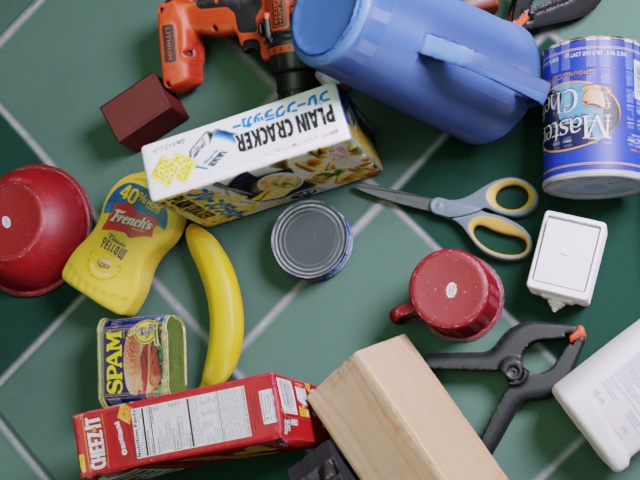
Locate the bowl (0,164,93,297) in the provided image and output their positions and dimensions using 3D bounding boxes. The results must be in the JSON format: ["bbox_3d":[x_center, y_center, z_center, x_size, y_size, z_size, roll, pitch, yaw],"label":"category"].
[{"bbox_3d":[-0.350,-0.016,1.246,0.162,0.055,0.162,-3,79,16],"label":"bowl"}]

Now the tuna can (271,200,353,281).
[{"bbox_3d":[-0.008,0.001,1.156,0.086,0.033,0.086,-3,79,15],"label":"tuna can"}]

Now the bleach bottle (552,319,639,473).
[{"bbox_3d":[0.350,0.107,1.018,0.251,0.068,0.102,-37,95,2],"label":"bleach bottle"}]

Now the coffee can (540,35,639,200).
[{"bbox_3d":[0.272,-0.119,1.061,0.103,0.102,0.140,-2,80,16],"label":"coffee can"}]

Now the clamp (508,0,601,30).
[{"bbox_3d":[0.286,-0.290,1.104,0.164,0.036,0.210,36,108,-15],"label":"clamp"}]

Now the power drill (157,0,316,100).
[{"bbox_3d":[-0.088,-0.212,1.180,0.188,0.057,0.184,-5,89,29],"label":"power drill"}]

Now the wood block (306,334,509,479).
[{"bbox_3d":[0.092,0.207,1.048,0.090,0.090,0.206,-46,70,33],"label":"wood block"}]

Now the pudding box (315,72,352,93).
[{"bbox_3d":[0.015,-0.224,1.188,0.090,0.039,0.113,-39,75,5],"label":"pudding box"}]

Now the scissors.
[{"bbox_3d":[0.143,-0.048,1.131,0.202,0.016,0.096,31,88,18],"label":"scissors"}]

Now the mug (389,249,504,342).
[{"bbox_3d":[0.125,0.058,1.082,0.117,0.081,0.093,-20,76,12],"label":"mug"}]

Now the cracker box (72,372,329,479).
[{"bbox_3d":[-0.116,0.194,1.084,0.214,0.164,0.072,-14,75,13],"label":"cracker box"}]

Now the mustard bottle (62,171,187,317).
[{"bbox_3d":[-0.205,-0.016,1.203,0.096,0.058,0.191,30,89,19],"label":"mustard bottle"}]

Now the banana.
[{"bbox_3d":[-0.117,0.076,1.172,0.070,0.037,0.198,-4,79,15],"label":"banana"}]

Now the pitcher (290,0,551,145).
[{"bbox_3d":[0.099,-0.184,1.033,0.149,0.242,0.145,-34,55,38],"label":"pitcher"}]

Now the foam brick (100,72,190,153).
[{"bbox_3d":[-0.202,-0.147,1.228,0.078,0.053,0.051,-32,73,8],"label":"foam brick"}]

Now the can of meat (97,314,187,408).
[{"bbox_3d":[-0.194,0.134,1.172,0.084,0.057,0.102,-6,78,16],"label":"can of meat"}]

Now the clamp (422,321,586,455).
[{"bbox_3d":[0.195,0.144,1.071,0.171,0.039,0.120,-24,84,13],"label":"clamp"}]
